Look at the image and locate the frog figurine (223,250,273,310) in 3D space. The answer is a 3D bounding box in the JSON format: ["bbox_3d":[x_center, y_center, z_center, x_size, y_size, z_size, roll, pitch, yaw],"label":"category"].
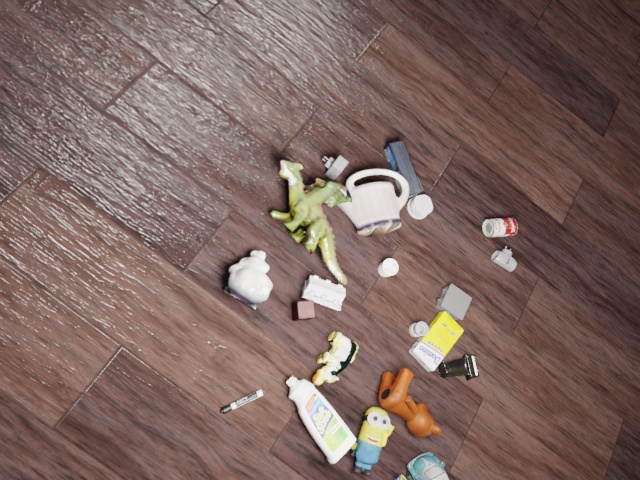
[{"bbox_3d":[-0.196,0.106,1.498,0.138,0.121,0.161,26,78,12],"label":"frog figurine"}]

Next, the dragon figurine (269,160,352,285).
[{"bbox_3d":[0.005,-0.080,1.596,0.408,0.122,0.245,45,78,-7],"label":"dragon figurine"}]

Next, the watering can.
[{"bbox_3d":[0.133,-0.116,1.688,0.348,0.103,0.227,-11,77,-7],"label":"watering can"}]
